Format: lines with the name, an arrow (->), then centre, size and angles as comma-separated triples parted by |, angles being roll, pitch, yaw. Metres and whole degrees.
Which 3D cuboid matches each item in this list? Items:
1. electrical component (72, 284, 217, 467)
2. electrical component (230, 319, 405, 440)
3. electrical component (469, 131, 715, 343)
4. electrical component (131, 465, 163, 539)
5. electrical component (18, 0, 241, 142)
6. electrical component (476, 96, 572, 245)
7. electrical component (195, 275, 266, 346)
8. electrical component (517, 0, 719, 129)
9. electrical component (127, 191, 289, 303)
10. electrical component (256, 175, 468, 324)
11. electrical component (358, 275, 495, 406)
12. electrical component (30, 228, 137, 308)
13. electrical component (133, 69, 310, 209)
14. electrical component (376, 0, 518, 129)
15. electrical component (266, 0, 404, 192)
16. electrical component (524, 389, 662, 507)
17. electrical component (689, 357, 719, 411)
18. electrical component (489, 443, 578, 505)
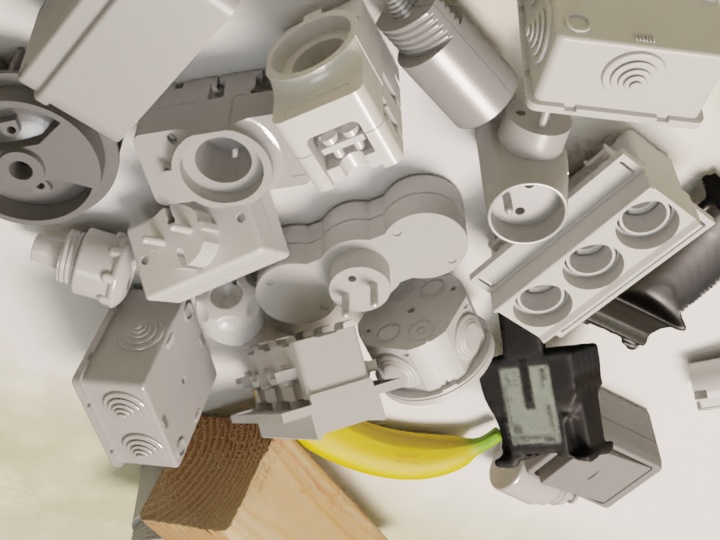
electrical component -> -0.136, 0.070, 0.701 | 0.048, 0.099, 0.099 | 3, 134, 15
electrical component -> -0.034, 0.071, 0.685 | 0.079, 0.063, 0.121 | -14, 178, -22
electrical component -> 0.135, -0.021, 0.642 | 0.079, 0.063, 0.121 | 31, 125, -26
electrical component -> -0.151, 0.188, 0.821 | 0.043, 0.081, 0.043 | 0, 133, 0
electrical component -> -0.112, -0.130, 0.530 | 0.057, 0.078, 0.113 | 31, 125, -29
electrical component -> 0.092, -0.068, 0.589 | 0.043, 0.077, 0.079 | 7, 132, -7
electrical component -> -0.083, 0.029, 0.702 | 0.043, 0.043, 0.062 | -2, 152, 2
electrical component -> 0.127, -0.122, 0.527 | 0.100, 0.099, 0.048 | 6, 145, -6
electrical component -> -0.098, -0.018, 0.630 | 0.083, 0.047, 0.076 | -22, 168, 19
electrical component -> 0.000, 0.000, 0.653 | 0.138, 0.073, 0.052 | -21, 129, 18
electrical component -> 0.042, 0.043, 0.691 | 0.080, 0.080, 0.051 | -17, 125, 15
electrical component -> -0.172, -0.006, 0.668 | 0.062, 0.048, 0.048 | 16, 131, -6
electrical component -> -0.074, -0.072, 0.598 | 0.089, 0.055, 0.050 | -8, 132, 7
electrical component -> 0.043, -0.117, 0.567 | 0.043, 0.043, 0.081 | -32, 125, 26
electrical component -> -0.013, -0.095, 0.555 | 0.050, 0.089, 0.055 | -20, 130, 17
electrical component -> 0.172, 0.131, 0.783 | 0.096, 0.061, 0.061 | 26, 127, -22
electrical component -> 0.257, 0.078, 0.751 | 0.046, 0.040, 0.040 | -12, 132, 19
electrical component -> 0.136, 0.160, 0.824 | 0.078, 0.040, 0.040 | 28, 127, -24
